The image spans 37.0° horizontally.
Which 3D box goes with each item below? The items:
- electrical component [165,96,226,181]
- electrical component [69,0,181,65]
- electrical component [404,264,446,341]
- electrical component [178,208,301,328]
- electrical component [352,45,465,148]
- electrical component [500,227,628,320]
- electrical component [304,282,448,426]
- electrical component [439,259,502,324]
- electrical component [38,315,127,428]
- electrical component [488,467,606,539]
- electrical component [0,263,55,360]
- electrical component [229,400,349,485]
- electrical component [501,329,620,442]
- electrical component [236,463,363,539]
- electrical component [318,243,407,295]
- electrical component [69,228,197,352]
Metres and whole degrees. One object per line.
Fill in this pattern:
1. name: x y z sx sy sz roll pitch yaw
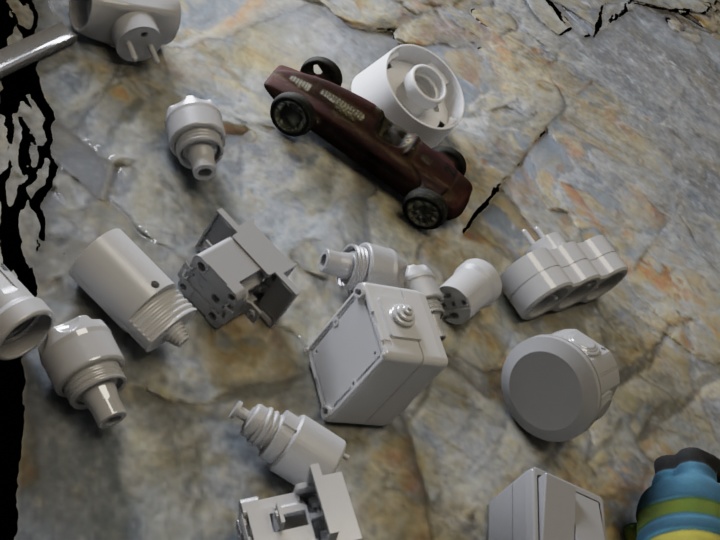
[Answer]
1. electrical component: -0.121 -0.095 0.801 0.043 0.043 0.062 8 49 -33
2. electrical component: -0.180 -0.191 0.846 0.077 0.044 0.079 -1 53 -39
3. electrical component: 0.049 0.028 0.823 0.035 0.035 0.061 0 55 -39
4. electrical component: -0.086 0.004 0.734 0.081 0.042 0.064 46 41 9
5. electrical component: 0.046 -0.158 0.996 0.099 0.064 0.099 17 57 -29
6. electrical component: 0.168 -0.008 0.937 0.138 0.052 0.073 -12 61 -44
7. electrical component: 0.016 0.054 0.721 0.061 0.096 0.061 10 47 -33
8. electrical component: 0.085 0.018 0.858 0.040 0.040 0.046 46 45 8
9. electrical component: -0.156 0.061 0.621 0.043 0.043 0.062 -11 61 -44
10. electrical component: 0.127 0.178 0.716 0.062 0.061 0.096 26 40 -16
11. electrical component: -0.207 0.023 0.622 0.046 0.040 0.040 45 38 17
12. electrical component: -0.045 0.107 0.666 0.078 0.040 0.040 34 39 -7
13. electrical component: 0.152 0.085 0.814 0.051 0.080 0.080 -15 62 -51
14. electrical component: -0.037 0.149 0.610 0.064 0.081 0.042 -8 55 -16
15. electrical component: 0.000 0.000 0.804 0.062 0.043 0.043 15 44 -25
16. electrical component: -0.139 0.017 0.677 0.081 0.043 0.043 44 39 7
